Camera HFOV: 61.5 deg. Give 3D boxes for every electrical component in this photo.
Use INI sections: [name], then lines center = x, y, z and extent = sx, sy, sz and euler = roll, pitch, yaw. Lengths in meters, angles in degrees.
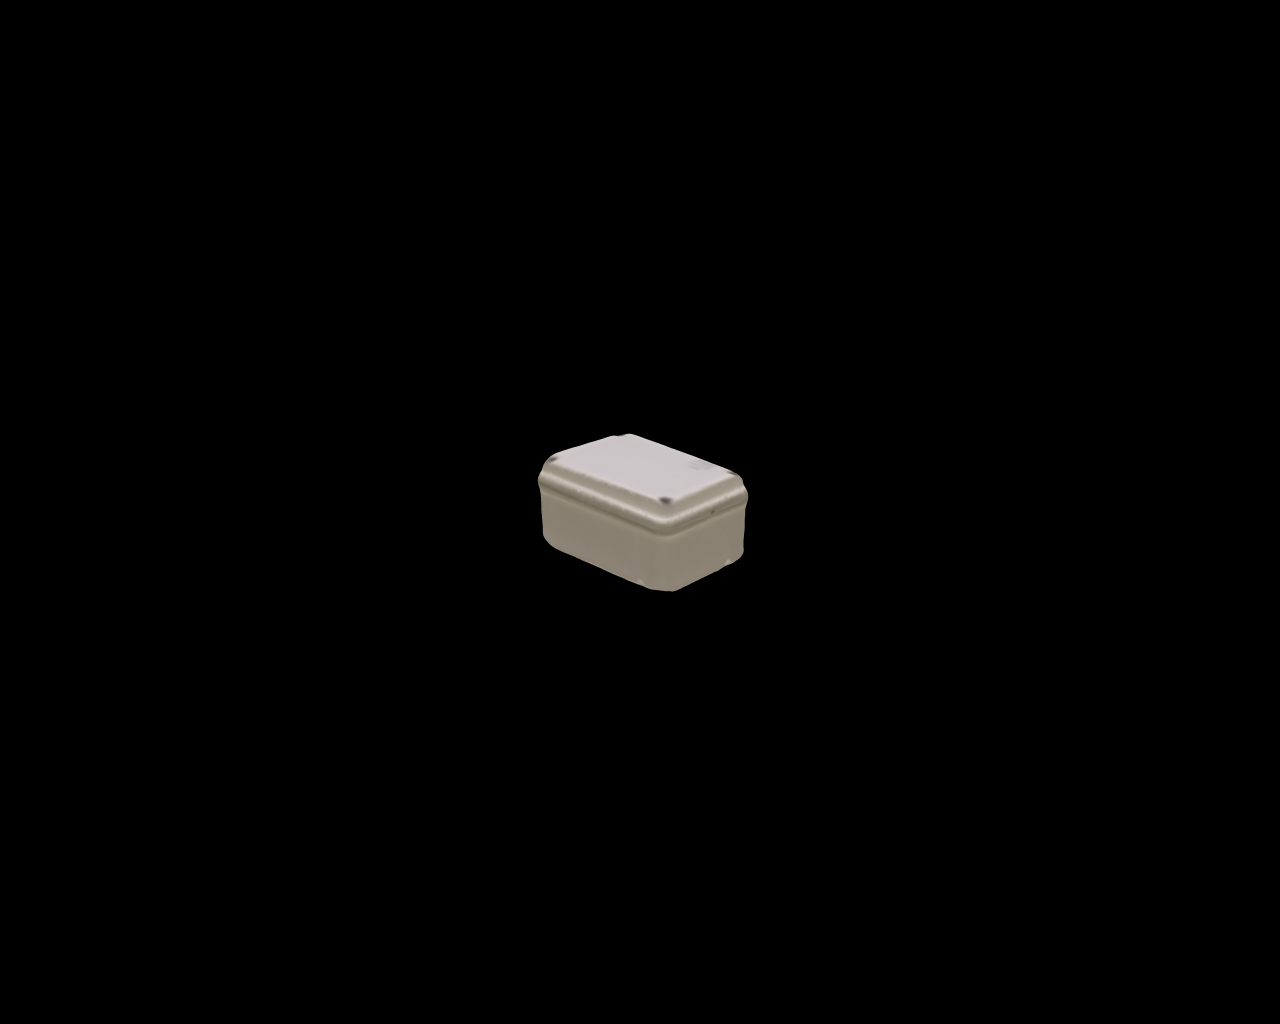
[electrical component]
center = 0.001, -0.003, 0.650
extent = 0.078, 0.057, 0.113
euler = -22, 32, -40
